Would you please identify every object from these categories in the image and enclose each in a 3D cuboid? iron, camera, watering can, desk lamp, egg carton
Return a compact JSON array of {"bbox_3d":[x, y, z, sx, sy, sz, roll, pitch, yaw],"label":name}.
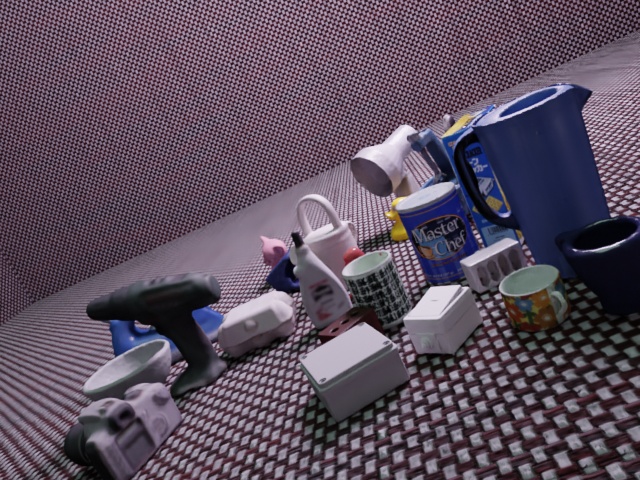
[{"bbox_3d":[-0.323,0.175,1.192,0.258,0.141,0.118,-25,13,2],"label":"iron"},{"bbox_3d":[-0.304,0.276,0.843,0.136,0.101,0.143,-17,15,32],"label":"camera"},{"bbox_3d":[0.012,0.004,1.123,0.100,0.194,0.173,-19,14,24],"label":"watering can"},{"bbox_3d":[0.195,-0.150,1.352,0.204,0.214,0.117,-32,15,-28],"label":"desk lamp"},{"bbox_3d":[-0.114,0.153,1.048,0.150,0.069,0.107,-24,13,6],"label":"egg carton"}]

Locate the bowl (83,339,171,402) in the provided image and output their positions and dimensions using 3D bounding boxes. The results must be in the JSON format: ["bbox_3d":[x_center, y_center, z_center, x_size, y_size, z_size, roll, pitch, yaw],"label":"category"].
[{"bbox_3d":[-0.338,0.256,1.046,0.167,0.075,0.167,-24,13,6],"label":"bowl"}]

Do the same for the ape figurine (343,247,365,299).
[{"bbox_3d":[0.072,0.056,1.031,0.076,0.092,0.078,-25,13,2],"label":"ape figurine"}]

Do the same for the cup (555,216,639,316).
[{"bbox_3d":[0.319,0.033,0.641,0.092,0.095,0.117,-30,13,-19],"label":"cup"}]

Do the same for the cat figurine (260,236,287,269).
[{"bbox_3d":[-0.109,0.036,1.401,0.067,0.118,0.127,-26,13,-2],"label":"cat figurine"}]

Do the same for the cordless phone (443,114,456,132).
[{"bbox_3d":[0.341,-0.214,1.392,0.094,0.185,0.147,-25,13,1],"label":"cordless phone"}]

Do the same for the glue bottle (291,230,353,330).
[{"bbox_3d":[-0.010,0.062,0.975,0.078,0.173,0.037,-27,13,-8],"label":"glue bottle"}]

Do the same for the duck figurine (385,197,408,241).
[{"bbox_3d":[0.193,-0.055,1.260,0.104,0.086,0.077,-22,13,16],"label":"duck figurine"}]

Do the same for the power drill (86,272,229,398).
[{"bbox_3d":[-0.260,0.158,0.988,0.229,0.208,0.075,-24,13,7],"label":"power drill"}]

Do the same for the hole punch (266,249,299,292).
[{"bbox_3d":[-0.069,0.061,1.283,0.100,0.091,0.109,-17,15,33],"label":"hole punch"}]

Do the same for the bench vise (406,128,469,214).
[{"bbox_3d":[0.255,-0.138,1.169,0.121,0.220,0.208,-15,17,39],"label":"bench vise"}]
